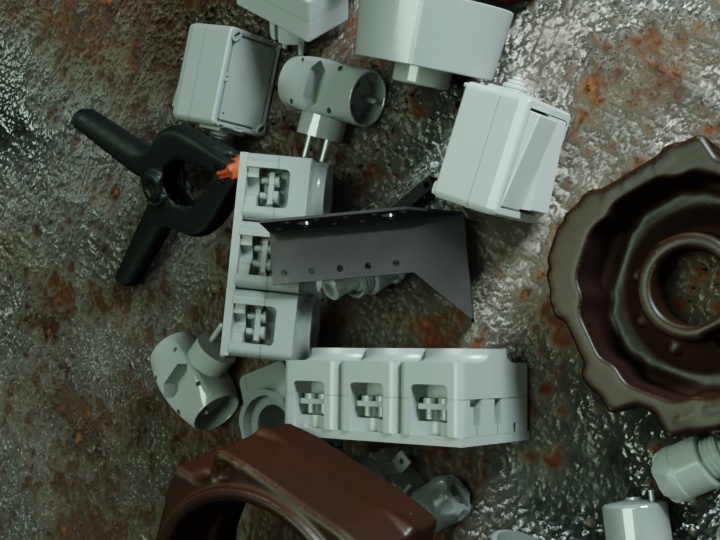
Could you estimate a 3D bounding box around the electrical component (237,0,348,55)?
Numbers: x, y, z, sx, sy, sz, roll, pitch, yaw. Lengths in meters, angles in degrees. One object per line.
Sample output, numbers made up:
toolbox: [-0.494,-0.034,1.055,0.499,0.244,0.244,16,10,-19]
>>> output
electrical component: [-0.055,-0.207,0.868,0.083,0.047,0.075,33,142,28]

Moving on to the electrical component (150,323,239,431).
electrical component: [-0.130,0.080,0.904,0.077,0.043,0.079,49,114,30]

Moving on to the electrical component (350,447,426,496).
electrical component: [0.009,0.158,0.782,0.048,0.055,0.066,50,115,30]

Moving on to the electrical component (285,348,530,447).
electrical component: [0.031,0.086,0.750,0.150,0.089,0.061,-3,84,37]

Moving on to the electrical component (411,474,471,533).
electrical component: [0.048,0.171,0.765,0.061,0.035,0.035,-37,65,32]

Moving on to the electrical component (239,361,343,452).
electrical component: [-0.055,0.119,0.835,0.050,0.056,0.089,-24,71,34]

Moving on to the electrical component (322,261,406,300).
electrical component: [0.000,0.000,0.795,0.048,0.062,0.048,35,143,32]

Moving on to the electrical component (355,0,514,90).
electrical component: [0.048,-0.159,0.753,0.108,0.108,0.060,20,104,37]

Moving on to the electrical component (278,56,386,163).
electrical component: [-0.027,-0.123,0.844,0.077,0.043,0.079,20,98,37]

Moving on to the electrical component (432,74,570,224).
electrical component: [0.101,-0.084,0.730,0.061,0.062,0.096,22,99,37]

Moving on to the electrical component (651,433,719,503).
electrical component: [0.209,0.115,0.647,0.061,0.035,0.035,-33,67,29]

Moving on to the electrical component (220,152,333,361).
electrical component: [-0.060,-0.008,0.823,0.062,0.089,0.150,6,89,5]

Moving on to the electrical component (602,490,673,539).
electrical component: [0.173,0.176,0.664,0.040,0.040,0.078,-12,78,36]

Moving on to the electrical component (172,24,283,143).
electrical component: [-0.115,-0.153,0.903,0.061,0.062,0.096,15,95,37]

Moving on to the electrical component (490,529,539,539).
electrical component: [0.099,0.213,0.718,0.044,0.044,0.065,26,107,36]
